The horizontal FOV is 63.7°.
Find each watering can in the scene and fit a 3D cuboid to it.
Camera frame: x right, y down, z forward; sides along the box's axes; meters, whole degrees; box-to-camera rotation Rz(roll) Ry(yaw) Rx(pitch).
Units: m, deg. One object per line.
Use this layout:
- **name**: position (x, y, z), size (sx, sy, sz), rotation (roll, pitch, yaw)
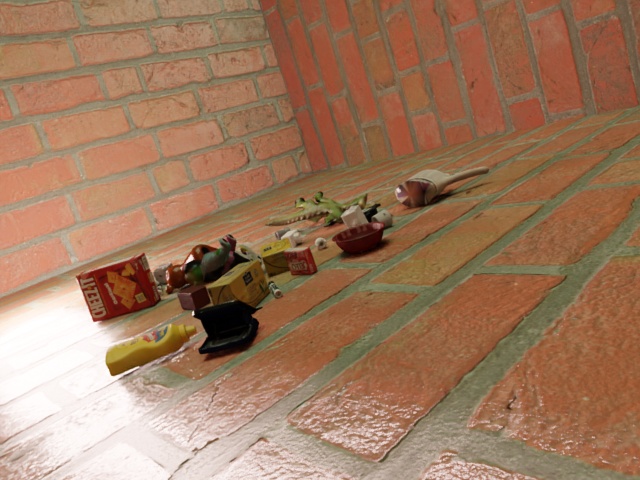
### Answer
- **watering can**: position (0.417, -0.204, 1.864), size (0.345, 0.103, 0.227), rotation (-10, 14, 35)

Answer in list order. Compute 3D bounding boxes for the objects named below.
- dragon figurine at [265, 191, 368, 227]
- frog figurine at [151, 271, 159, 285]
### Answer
- **dragon figurine**: position (0.006, -0.102, 2.031), size (0.413, 0.120, 0.244), rotation (-24, 20, -21)
- **frog figurine**: position (-0.655, 0.158, 1.853), size (0.159, 0.122, 0.138), rotation (19, 3, 0)
